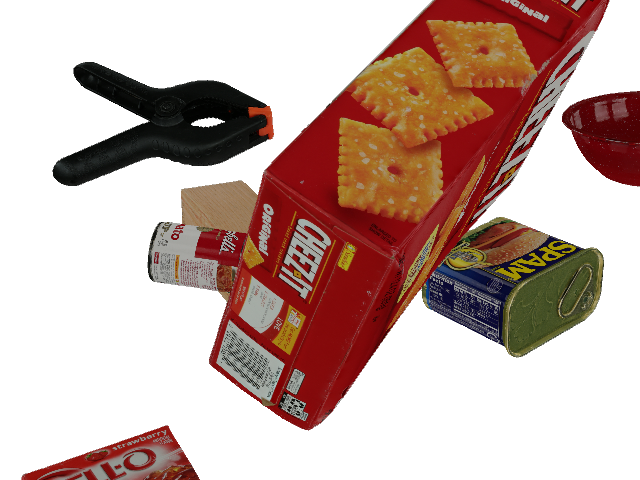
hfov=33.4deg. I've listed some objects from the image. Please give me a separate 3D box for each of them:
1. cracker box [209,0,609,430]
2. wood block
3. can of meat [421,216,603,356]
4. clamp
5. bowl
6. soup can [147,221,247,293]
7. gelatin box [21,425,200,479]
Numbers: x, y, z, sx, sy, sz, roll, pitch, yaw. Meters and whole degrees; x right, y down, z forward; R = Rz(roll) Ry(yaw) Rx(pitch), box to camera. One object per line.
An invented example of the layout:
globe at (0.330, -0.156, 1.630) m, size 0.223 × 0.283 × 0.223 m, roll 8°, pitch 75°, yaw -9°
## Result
cracker box at (0.044, -0.028, 0.524) m, size 0.072 × 0.213 × 0.164 m, roll 35°, pitch -36°, yaw 11°
wood block at (-0.103, 0.004, 1.357) m, size 0.090 × 0.090 × 0.206 m, roll -9°, pitch 26°, yaw -23°
can of meat at (0.134, 0.029, 0.753) m, size 0.101 × 0.057 × 0.084 m, roll -23°, pitch 33°, yaw -34°
clamp at (-0.125, -0.101, 0.843) m, size 0.171 × 0.120 × 0.039 m, roll -6°, pitch -30°, yaw -6°
bowl at (0.303, -0.090, 0.974) m, size 0.162 × 0.055 × 0.162 m, roll -4°, pitch 23°, yaw 2°
soup can at (-0.126, 0.019, 1.143) m, size 0.102 × 0.068 × 0.068 m, roll 8°, pitch 1°, yaw 8°
gelatin box at (-0.112, 0.144, 0.587) m, size 0.089 × 0.030 × 0.073 m, roll -16°, pitch 28°, yaw -20°
